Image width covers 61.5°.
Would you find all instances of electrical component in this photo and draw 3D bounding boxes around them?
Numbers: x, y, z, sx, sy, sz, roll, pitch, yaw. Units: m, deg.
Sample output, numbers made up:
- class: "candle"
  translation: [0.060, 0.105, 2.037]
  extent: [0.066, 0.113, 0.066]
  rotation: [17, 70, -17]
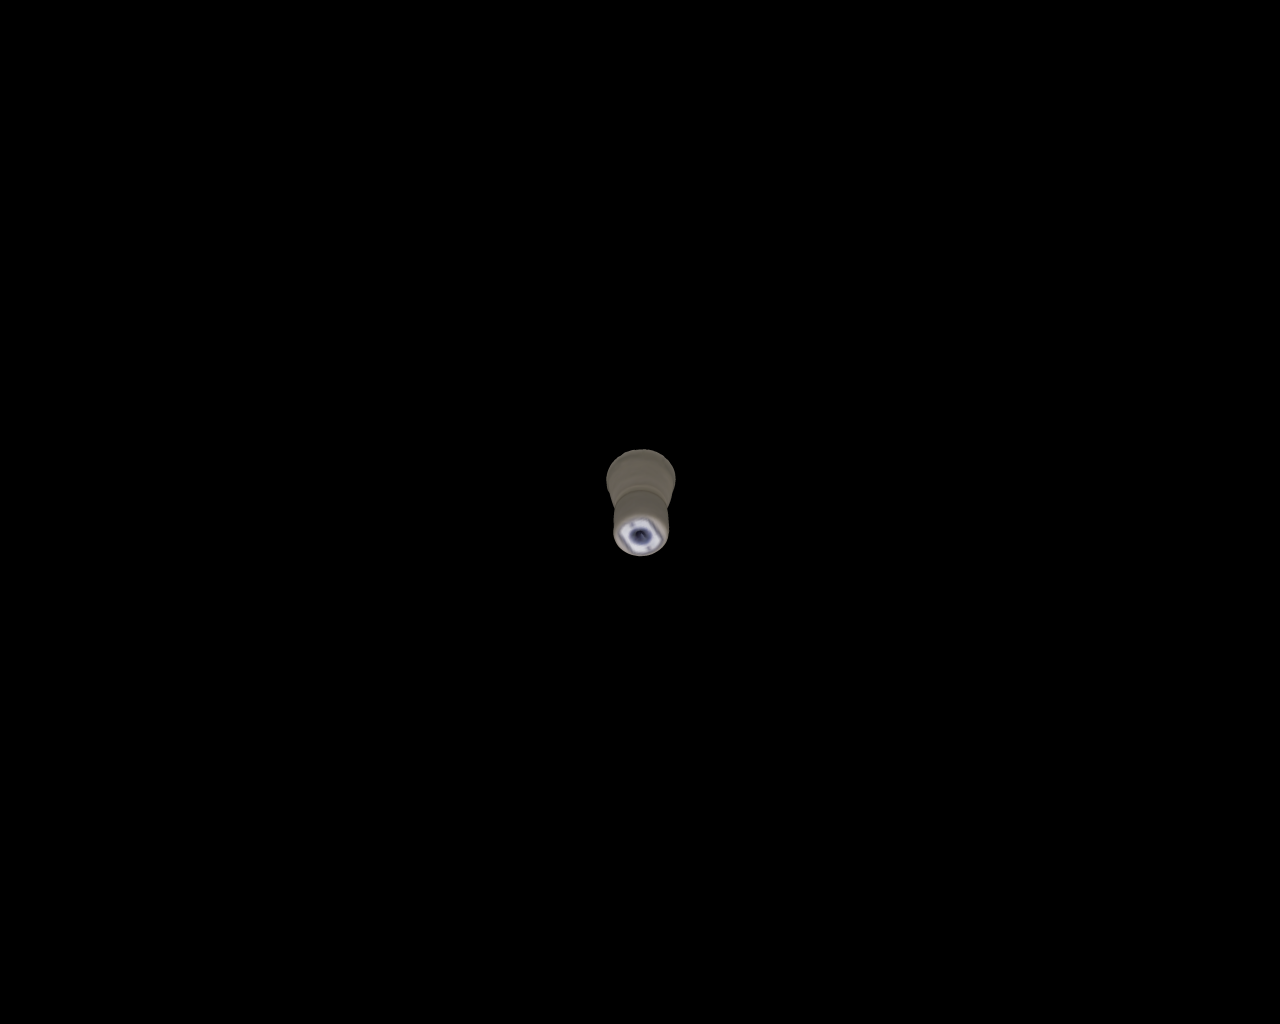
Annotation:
- class: "electrical component"
  translation: [0.001, -0.003, 0.650]
  extent: [0.044, 0.044, 0.065]
  rotation: [0, 36, 0]
